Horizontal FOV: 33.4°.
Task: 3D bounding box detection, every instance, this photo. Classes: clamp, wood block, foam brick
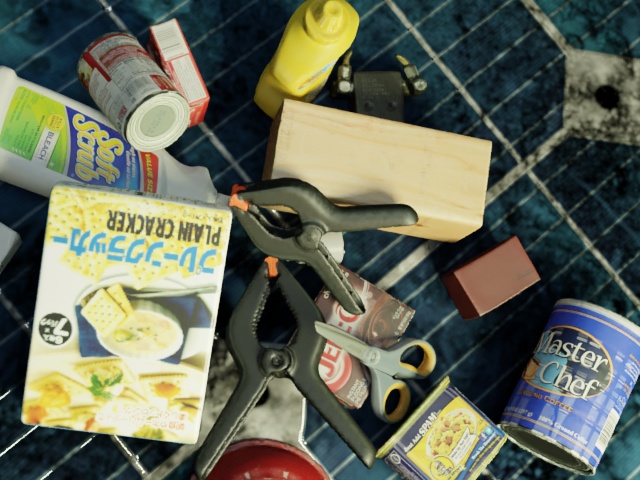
[{"bbox_3d":[-0.048,0.121,0.984,0.164,0.036,0.210,-10,72,-3],"label":"clamp"},{"bbox_3d":[-0.006,0.001,0.986,0.171,0.039,0.120,17,107,-4],"label":"clamp"},{"bbox_3d":[0.051,-0.064,1.045,0.206,0.091,0.090,11,77,-9],"label":"wood block"},{"bbox_3d":[0.170,0.039,1.070,0.078,0.051,0.053,-29,88,-14],"label":"foam brick"}]

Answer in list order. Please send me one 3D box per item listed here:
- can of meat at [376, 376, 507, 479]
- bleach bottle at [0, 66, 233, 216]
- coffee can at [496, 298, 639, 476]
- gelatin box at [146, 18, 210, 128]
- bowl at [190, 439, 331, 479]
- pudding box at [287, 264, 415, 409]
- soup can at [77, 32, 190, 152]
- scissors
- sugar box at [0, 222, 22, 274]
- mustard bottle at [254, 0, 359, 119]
[{"bbox_3d":[0.117,0.196,1.018,0.084,0.057,0.102,42,70,9],"label":"can of meat"},{"bbox_3d":[-0.200,-0.074,1.014,0.250,0.068,0.102,19,70,-10],"label":"bleach bottle"},{"bbox_3d":[0.248,0.142,1.039,0.103,0.103,0.140,30,76,-4],"label":"coffee can"},{"bbox_3d":[-0.139,-0.159,1.035,0.030,0.073,0.089,-22,85,-15],"label":"gelatin box"},{"bbox_3d":[-0.052,0.265,0.983,0.162,0.055,0.162,2,79,-11],"label":"bowl"},{"bbox_3d":[0.025,0.094,1.037,0.090,0.039,0.113,32,75,-3],"label":"pudding box"},{"bbox_3d":[-0.173,-0.137,0.988,0.068,0.068,0.102,-31,56,-15],"label":"soup can"},{"bbox_3d":[0.044,0.125,0.987,0.201,0.016,0.096,10,99,-51],"label":"scissors"},{"bbox_3d":[-0.373,-0.012,0.977,0.176,0.048,0.093,32,75,-3],"label":"sugar box"},{"bbox_3d":[-0.009,-0.179,1.002,0.058,0.192,0.096,44,74,-2],"label":"mustard bottle"}]
